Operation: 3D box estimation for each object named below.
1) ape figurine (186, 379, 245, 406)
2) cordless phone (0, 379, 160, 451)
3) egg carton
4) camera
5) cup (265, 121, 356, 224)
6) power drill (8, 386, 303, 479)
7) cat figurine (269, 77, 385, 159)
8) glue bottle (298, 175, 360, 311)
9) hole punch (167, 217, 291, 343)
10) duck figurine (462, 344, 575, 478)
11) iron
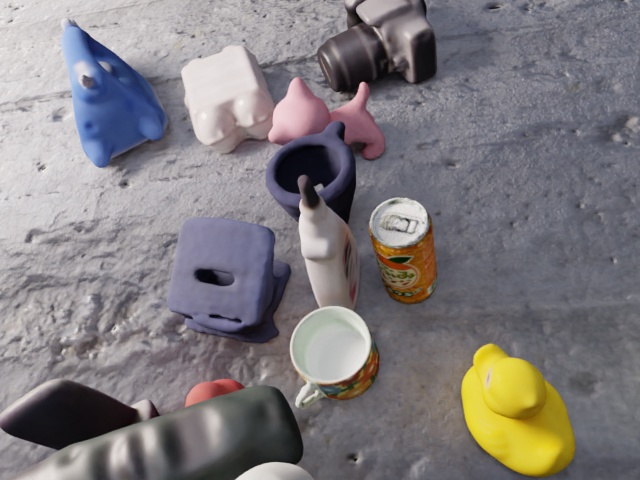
[{"bbox_3d":[-0.088,0.149,0.487,0.077,0.092,0.076,1,57,15],"label":"ape figurine"},{"bbox_3d":[-0.208,0.171,0.445,0.148,0.185,0.094,-37,56,-12],"label":"cordless phone"},{"bbox_3d":[-0.118,-0.184,0.734,0.107,0.069,0.150,-22,54,-1],"label":"egg carton"},{"bbox_3d":[0.060,-0.257,0.720,0.137,0.101,0.143,-26,54,-4],"label":"camera"},{"bbox_3d":[0.003,-0.058,0.602,0.091,0.095,0.118,15,61,23],"label":"cup"},{"bbox_3d":[-0.111,0.187,0.395,0.229,0.209,0.075,-27,54,-5],"label":"power drill"},{"bbox_3d":[0.003,-0.133,0.639,0.128,0.118,0.067,-24,54,-2],"label":"cat figurine"},{"bbox_3d":[0.005,0.002,0.513,0.037,0.173,0.078,-3,56,13],"label":"glue bottle"},{"bbox_3d":[-0.091,0.039,0.563,0.108,0.091,0.101,7,59,18],"label":"hole punch"},{"bbox_3d":[0.154,0.127,0.444,0.077,0.086,0.104,-29,54,-6],"label":"duck figurine"},{"bbox_3d":[-0.300,-0.220,0.760,0.118,0.142,0.257,-29,54,-6],"label":"iron"}]
